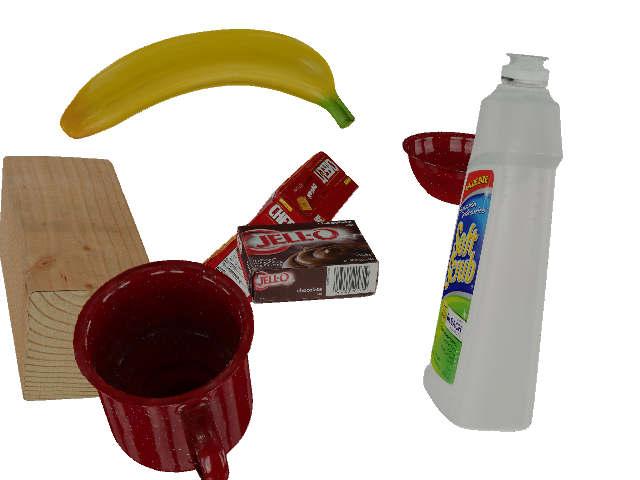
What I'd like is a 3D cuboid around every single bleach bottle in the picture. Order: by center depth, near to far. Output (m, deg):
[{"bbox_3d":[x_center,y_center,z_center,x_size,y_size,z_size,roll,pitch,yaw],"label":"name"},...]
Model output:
[{"bbox_3d":[0.123,-0.002,0.737,0.068,0.251,0.102,3,13,-9],"label":"bleach bottle"}]

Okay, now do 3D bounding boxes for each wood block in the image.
[{"bbox_3d":[-0.189,0.021,0.810,0.090,0.091,0.206,1,29,-22],"label":"wood block"}]

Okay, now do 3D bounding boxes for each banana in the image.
[{"bbox_3d":[-0.073,-0.106,0.703,0.197,0.069,0.037,-5,-20,-17],"label":"banana"}]

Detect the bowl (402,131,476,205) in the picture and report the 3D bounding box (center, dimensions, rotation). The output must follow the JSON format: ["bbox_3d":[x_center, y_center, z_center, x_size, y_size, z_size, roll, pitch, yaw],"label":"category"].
[{"bbox_3d":[0.174,-0.081,1.274,0.162,0.055,0.162,5,22,-2],"label":"bowl"}]

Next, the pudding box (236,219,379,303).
[{"bbox_3d":[-0.013,0.017,0.947,0.113,0.039,0.090,-1,26,-13],"label":"pudding box"}]

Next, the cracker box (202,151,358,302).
[{"bbox_3d":[-0.068,0.007,1.232,0.214,0.072,0.164,-44,4,27],"label":"cracker box"}]

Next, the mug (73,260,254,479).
[{"bbox_3d":[-0.074,0.079,0.568,0.093,0.117,0.081,-21,-38,-16],"label":"mug"}]
